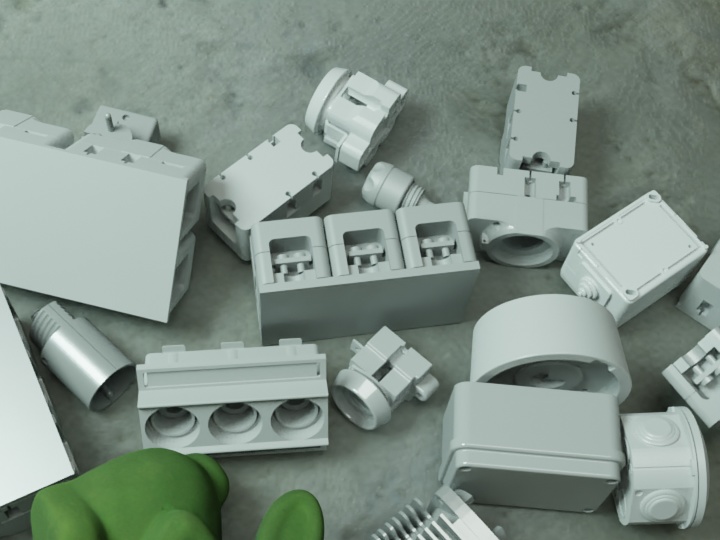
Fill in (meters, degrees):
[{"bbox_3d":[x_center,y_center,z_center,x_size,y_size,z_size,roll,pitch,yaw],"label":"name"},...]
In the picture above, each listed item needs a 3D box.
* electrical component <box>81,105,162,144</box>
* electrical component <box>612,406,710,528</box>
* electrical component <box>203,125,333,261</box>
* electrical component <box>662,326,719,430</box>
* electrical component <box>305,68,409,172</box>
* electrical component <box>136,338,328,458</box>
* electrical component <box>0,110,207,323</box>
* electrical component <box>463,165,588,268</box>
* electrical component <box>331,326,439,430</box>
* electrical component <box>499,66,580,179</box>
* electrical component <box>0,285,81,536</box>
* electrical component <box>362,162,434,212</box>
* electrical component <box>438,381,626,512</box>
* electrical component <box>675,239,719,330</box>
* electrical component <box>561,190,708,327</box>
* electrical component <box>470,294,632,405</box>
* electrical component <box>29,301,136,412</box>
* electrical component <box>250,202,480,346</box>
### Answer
[{"bbox_3d":[-0.187,-0.087,0.805,0.047,0.075,0.083,14,63,3],"label":"electrical component"},{"bbox_3d":[0.199,0.132,0.718,0.051,0.080,0.080,-2,63,0],"label":"electrical component"},{"bbox_3d":[-0.068,-0.056,0.808,0.089,0.055,0.050,-39,71,-21],"label":"electrical component"},{"bbox_3d":[0.253,0.076,0.741,0.050,0.089,0.055,-44,69,17],"label":"electrical component"},{"bbox_3d":[-0.006,-0.123,0.848,0.057,0.058,0.078,30,65,8],"label":"electrical component"},{"bbox_3d":[-0.085,0.085,0.725,0.121,0.078,0.063,-3,33,-6],"label":"electrical component"},{"bbox_3d":[-0.210,-0.043,0.755,0.186,0.105,0.060,13,22,3],"label":"electrical component"},{"bbox_3d":[0.124,-0.039,0.817,0.089,0.050,0.055,6,62,0],"label":"electrical component"},{"bbox_3d":[0.013,0.078,0.752,0.066,0.048,0.055,39,59,15],"label":"electrical component"},{"bbox_3d":[0.141,-0.106,0.850,0.050,0.055,0.089,10,62,1],"label":"electrical component"},{"bbox_3d":[-0.252,0.097,0.712,0.089,0.061,0.150,-23,66,-15],"label":"electrical component"},{"bbox_3d":[0.034,-0.057,0.829,0.061,0.035,0.035,28,64,7],"label":"electrical component"},{"bbox_3d":[0.113,0.120,0.719,0.113,0.078,0.057,5,59,-1],"label":"electrical component"},{"bbox_3d":[0.321,-0.014,0.812,0.089,0.061,0.150,35,65,13],"label":"electrical component"},{"bbox_3d":[0.196,-0.001,0.797,0.096,0.061,0.061,-31,69,-19],"label":"electrical component"},{"bbox_3d":[0.128,0.057,0.738,0.108,0.108,0.060,2,57,-3],"label":"electrical component"},{"bbox_3d":[-0.199,0.056,0.748,0.081,0.043,0.043,40,67,15],"label":"electrical component"},{"bbox_3d":[0.000,0.000,0.765,0.150,0.089,0.061,-6,63,-7],"label":"electrical component"}]
